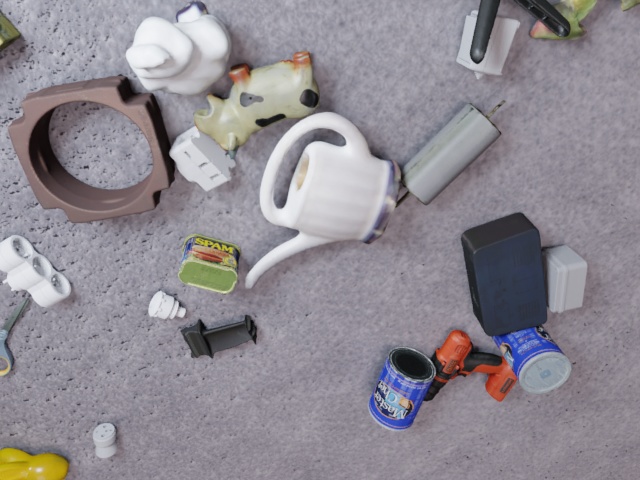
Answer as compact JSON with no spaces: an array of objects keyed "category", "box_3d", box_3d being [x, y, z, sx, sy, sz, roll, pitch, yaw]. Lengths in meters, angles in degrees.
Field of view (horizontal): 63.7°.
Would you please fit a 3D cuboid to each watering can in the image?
[{"category":"watering can","box_3d":[0.003,-0.043,0.864,0.224,0.106,0.341,12,120,-15]}]

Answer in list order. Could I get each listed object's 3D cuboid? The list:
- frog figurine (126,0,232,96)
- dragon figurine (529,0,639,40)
[{"category":"frog figurine","box_3d":[-0.186,-0.247,0.695,0.137,0.163,0.120,-21,121,4]},{"category":"dragon figurine","box_3d":[0.465,-0.455,0.733,0.406,0.125,0.240,-42,133,16]}]
